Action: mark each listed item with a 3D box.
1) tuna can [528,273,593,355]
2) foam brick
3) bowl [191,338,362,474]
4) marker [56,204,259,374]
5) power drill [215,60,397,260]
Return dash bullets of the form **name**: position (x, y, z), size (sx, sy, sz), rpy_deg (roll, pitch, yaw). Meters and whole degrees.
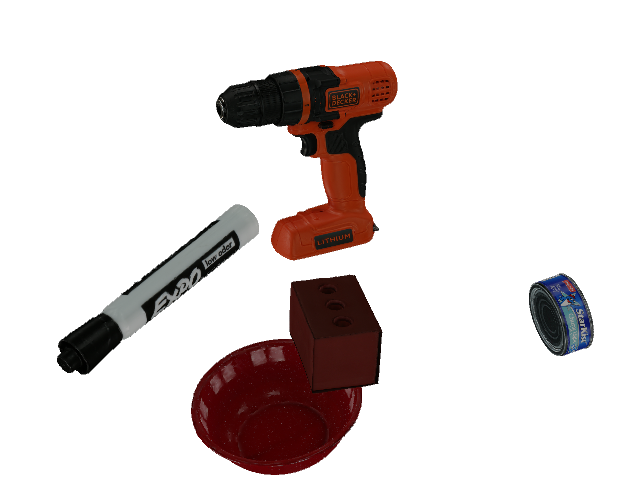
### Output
- **tuna can**: position (0.260, 0.081, 1.158), size (0.033, 0.086, 0.086), rpy_deg (-17, 3, -11)
- **foam brick**: position (0.010, 0.069, 0.798), size (0.053, 0.051, 0.078), rpy_deg (-7, 32, -13)
- **bowl**: position (-0.038, 0.167, 1.010), size (0.162, 0.055, 0.162), rpy_deg (-5, 38, 4)
- **marker**: position (-0.073, 0.021, 0.492), size (0.020, 0.020, 0.120), rpy_deg (0, 32, 46)
- **power drill**: position (-0.011, -0.077, 1.041), size (0.184, 0.188, 0.057), rpy_deg (-12, 30, -22)
